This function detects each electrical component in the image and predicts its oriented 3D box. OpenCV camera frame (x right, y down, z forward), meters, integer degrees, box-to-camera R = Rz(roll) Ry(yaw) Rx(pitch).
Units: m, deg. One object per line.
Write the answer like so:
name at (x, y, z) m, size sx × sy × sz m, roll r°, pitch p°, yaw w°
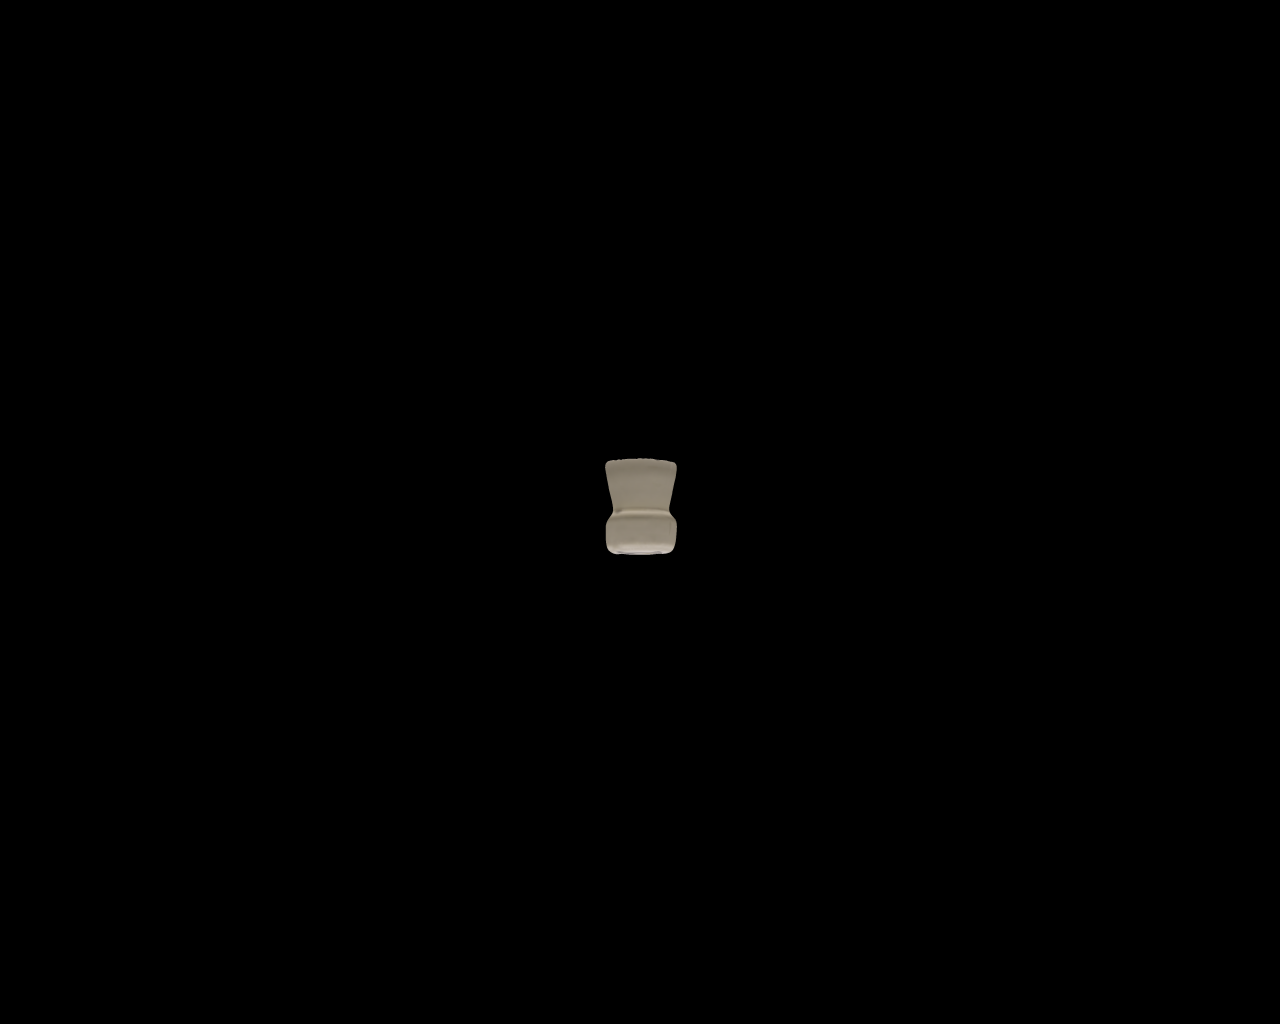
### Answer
electrical component at (0.001, -0.003, 0.650) m, size 0.045 × 0.055 × 0.045 m, roll 0°, pitch -6°, yaw 0°
